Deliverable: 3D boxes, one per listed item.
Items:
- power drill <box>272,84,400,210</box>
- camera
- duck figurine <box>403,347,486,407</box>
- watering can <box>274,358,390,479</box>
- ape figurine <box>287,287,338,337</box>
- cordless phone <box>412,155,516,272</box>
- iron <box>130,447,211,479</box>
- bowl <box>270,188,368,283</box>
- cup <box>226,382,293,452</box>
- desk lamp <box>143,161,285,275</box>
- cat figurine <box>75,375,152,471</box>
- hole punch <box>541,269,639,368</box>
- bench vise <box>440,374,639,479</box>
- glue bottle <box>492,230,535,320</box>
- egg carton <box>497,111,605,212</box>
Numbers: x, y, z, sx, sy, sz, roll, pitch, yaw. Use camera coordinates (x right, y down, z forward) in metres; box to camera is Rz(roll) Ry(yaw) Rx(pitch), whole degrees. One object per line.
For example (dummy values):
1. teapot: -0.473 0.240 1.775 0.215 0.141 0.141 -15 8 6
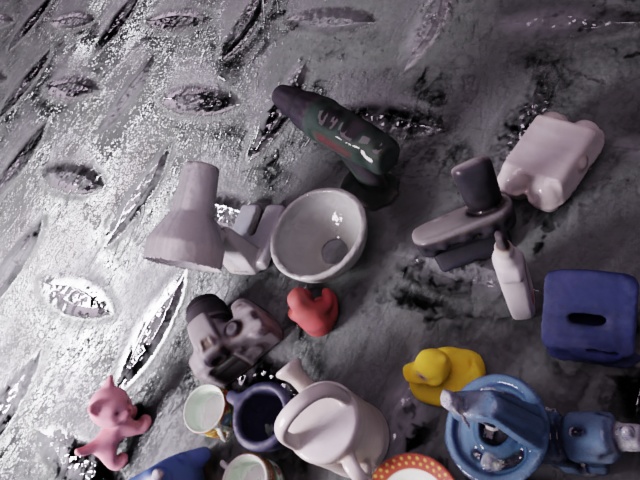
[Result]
1. power drill: 0.040 -0.142 0.906 0.228 0.209 0.076 32 79 38
2. camera: -0.156 0.136 0.909 0.143 0.101 0.136 -39 51 2
3. duck figurine: 0.156 0.166 0.736 0.104 0.086 0.077 -19 54 17
4. watering can: 0.003 0.224 0.712 0.172 0.195 0.101 23 74 36
5. ape figurine: -0.017 0.101 0.863 0.077 0.092 0.076 -14 56 20
6. cordless phone: 0.186 -0.045 0.785 0.147 0.186 0.094 -25 53 13
7. iron: -0.272 0.381 0.796 0.258 0.142 0.118 -31 52 8
8. bowl: 0.008 0.003 0.920 0.167 0.075 0.167 -13 56 21
9. cup: -0.070 0.249 0.799 0.117 0.095 0.092 18 71 35
10. desk lamp: -0.173 -0.018 0.939 0.117 0.214 0.203 3 63 30
11. cat figurine: -0.335 0.286 0.902 0.067 0.118 0.128 19 72 35
12. hole punch: 0.325 0.094 0.687 0.108 0.091 0.101 2 63 29
13. bench vise: 0.218 0.186 0.605 0.207 0.220 0.121 -21 54 15
14. glue bottle: 0.238 0.035 0.715 0.037 0.174 0.078 -14 56 20
15. egg carton: 0.331 -0.113 0.823 0.107 0.070 0.150 28 77 37
